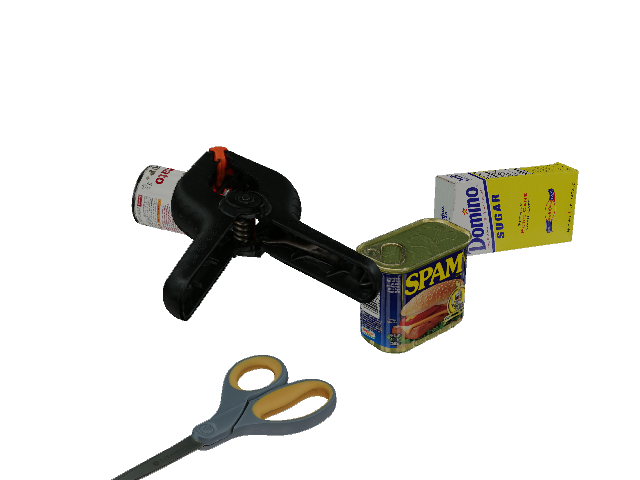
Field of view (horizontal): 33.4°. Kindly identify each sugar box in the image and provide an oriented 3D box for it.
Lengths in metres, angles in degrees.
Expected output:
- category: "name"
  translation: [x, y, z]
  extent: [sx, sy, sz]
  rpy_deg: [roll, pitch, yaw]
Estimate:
- category: "sugar box"
  translation: [0.218, -0.036, 1.257]
  extent: [0.176, 0.093, 0.048]
  rpy_deg: [-9, 20, -26]

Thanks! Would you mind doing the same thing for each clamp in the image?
- category: "clamp"
  translation: [-0.052, -0.006, 0.625]
  extent: [0.120, 0.039, 0.172]
  rpy_deg: [-4, 28, -27]

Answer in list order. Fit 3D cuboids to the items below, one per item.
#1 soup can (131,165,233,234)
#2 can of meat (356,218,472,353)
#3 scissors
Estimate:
- category: "soup can"
  translation: [-0.141, -0.038, 1.141]
  extent: [0.102, 0.068, 0.068]
  rpy_deg: [13, 4, 16]
- category: "can of meat"
  translation: [0.080, 0.039, 0.911]
  extent: [0.101, 0.084, 0.058]
  rpy_deg: [-21, 33, -35]
- category: "scissors"
  translation: [-0.085, 0.130, 0.785]
  extent: [0.201, 0.016, 0.096]
  rpy_deg: [-12, 33, -25]
